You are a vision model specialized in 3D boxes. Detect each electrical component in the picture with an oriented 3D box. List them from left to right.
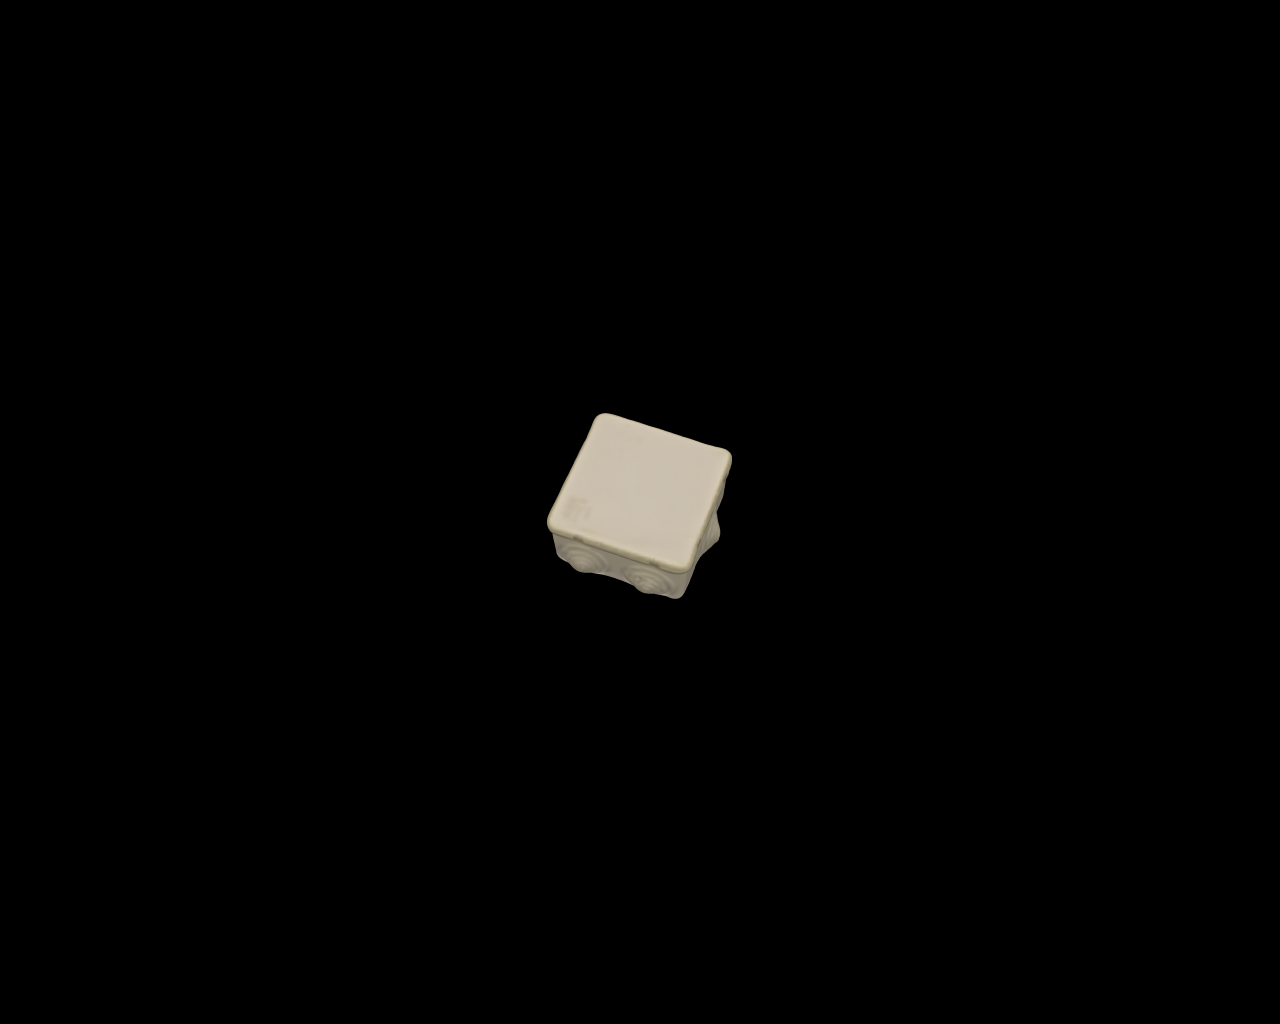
[{"bbox_3d":[0.001,-0.003,0.650,0.100,0.100,0.048,18,-28,10],"label":"electrical component"}]
